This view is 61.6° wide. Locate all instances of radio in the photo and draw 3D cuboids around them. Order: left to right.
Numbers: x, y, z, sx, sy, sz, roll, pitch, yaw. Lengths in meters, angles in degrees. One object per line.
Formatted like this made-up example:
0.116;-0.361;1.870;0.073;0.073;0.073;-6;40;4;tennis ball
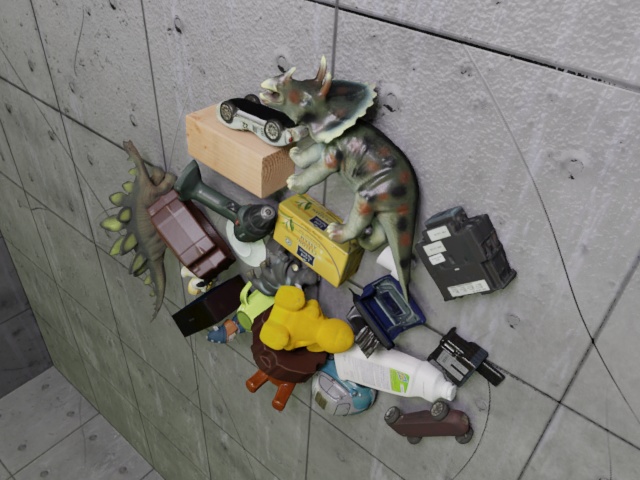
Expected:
-0.273;0.167;1.362;0.230;0.131;0.073;-26;97;51;radio

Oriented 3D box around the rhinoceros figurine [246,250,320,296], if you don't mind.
-0.079;0.080;1.147;0.190;0.073;0.112;-19;101;51;rhinoceros figurine

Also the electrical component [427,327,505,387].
0.252;0.214;0.923;0.119;0.048;0.074;42;140;18;electrical component

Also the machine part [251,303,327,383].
-0.064;0.216;1.146;0.179;0.179;0.056;50;130;7;machine part

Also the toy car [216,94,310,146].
-0.102;-0.213;0.960;0.202;0.073;0.056;28;130;31;toy car

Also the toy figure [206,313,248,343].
-0.203;0.206;1.298;0.058;0.154;0.064;21;129;38;toy figure

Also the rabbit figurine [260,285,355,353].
-0.014;0.180;1.061;0.173;0.122;0.162;16;162;14;rabbit figurine

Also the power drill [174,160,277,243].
-0.183;-0.074;1.073;0.207;0.086;0.232;27;164;-3;power drill

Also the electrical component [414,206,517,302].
0.214;0.018;0.814;0.115;0.058;0.134;-20;101;49;electrical component

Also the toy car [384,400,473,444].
0.212;0.360;1.064;0.089;0.053;0.202;41;145;-14;toy car

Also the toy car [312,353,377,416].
0.037;0.326;1.181;0.162;0.103;0.109;36;137;19;toy car

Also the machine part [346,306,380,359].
0.083;0.172;1.018;0.084;0.039;0.139;61;-177;-10;machine part

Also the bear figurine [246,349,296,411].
-0.092;0.295;1.274;0.120;0.132;0.195;32;143;12;bear figurine

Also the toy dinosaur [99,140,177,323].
-0.429;-0.016;1.339;0.105;0.198;0.470;16;126;42;toy dinosaur

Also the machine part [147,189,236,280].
-0.288;-0.008;1.212;0.201;0.087;0.201;52;176;4;machine part

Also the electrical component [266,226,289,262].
-0.084;0.002;1.105;0.094;0.021;0.063;40;104;43;electrical component

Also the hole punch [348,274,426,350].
0.122;0.125;0.974;0.142;0.092;0.116;51;179;0;hole punch

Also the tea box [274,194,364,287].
-0.002;-0.003;1.012;0.170;0.068;0.098;35;137;22;tea box

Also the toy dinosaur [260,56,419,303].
0.073;-0.099;0.831;0.404;0.131;0.192;46;122;-8;toy dinosaur

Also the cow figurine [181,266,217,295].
-0.301;0.076;1.377;0.098;0.068;0.167;12;129;15;cow figurine
